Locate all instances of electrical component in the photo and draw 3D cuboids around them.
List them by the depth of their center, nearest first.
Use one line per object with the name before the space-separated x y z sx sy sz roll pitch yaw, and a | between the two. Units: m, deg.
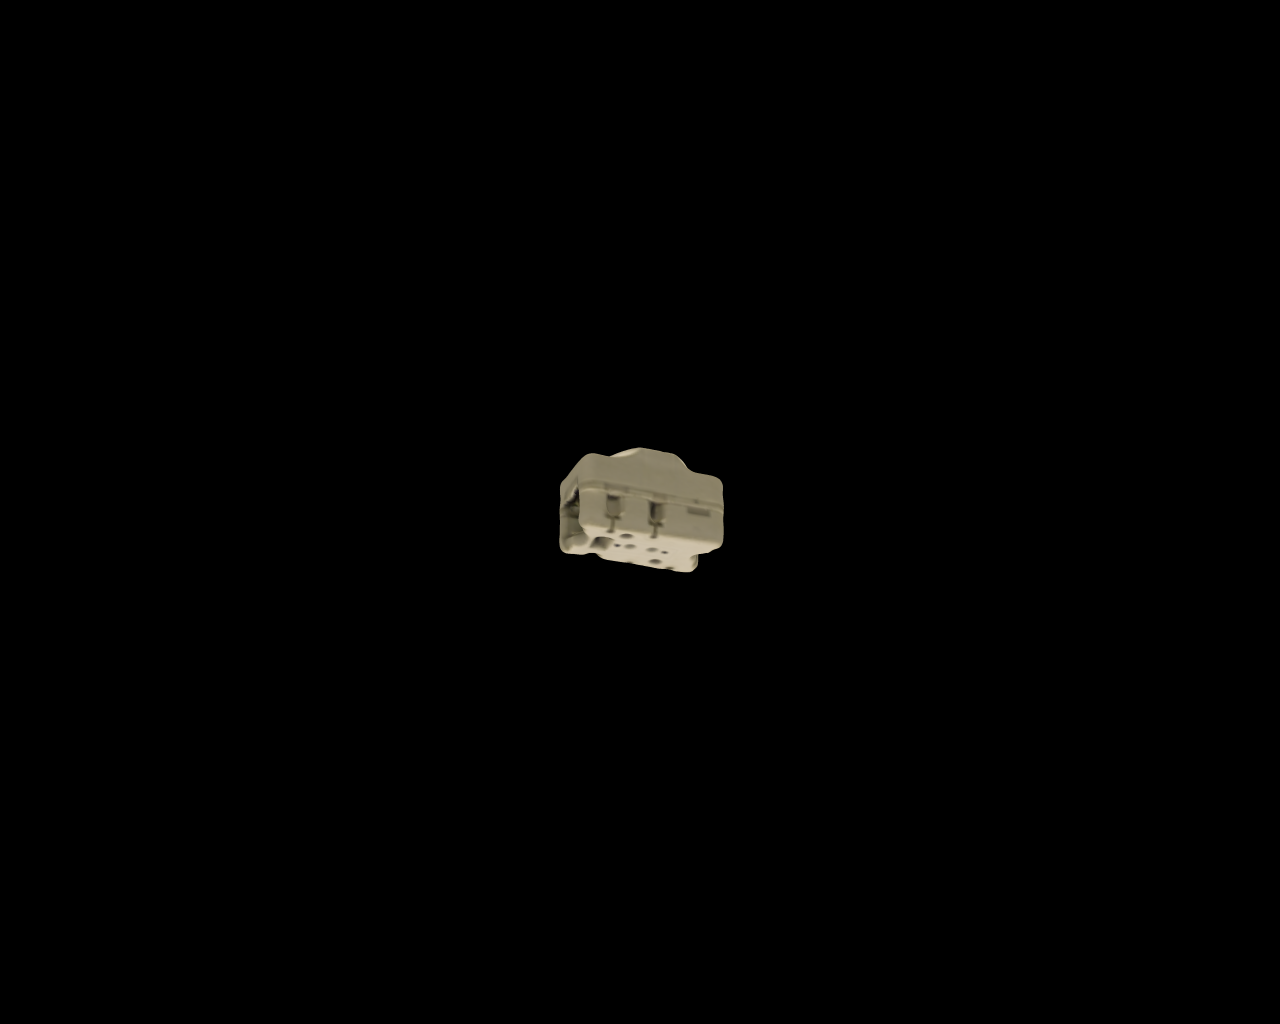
electrical component | 0.001 -0.003 0.650 0.089 0.056 0.050 10 -28 -20
